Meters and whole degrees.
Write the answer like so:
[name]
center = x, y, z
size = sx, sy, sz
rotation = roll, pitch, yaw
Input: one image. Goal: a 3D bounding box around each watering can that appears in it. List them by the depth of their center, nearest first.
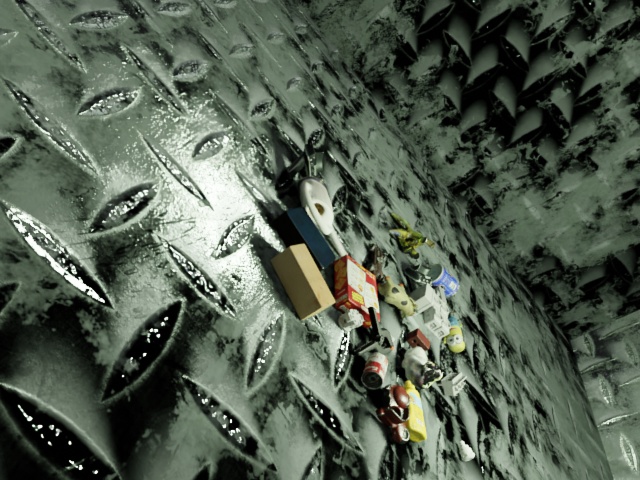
[watering can]
center = 0.006, -0.096, 1.899
size = 0.341, 0.103, 0.230
rotation = 57, 14, -39

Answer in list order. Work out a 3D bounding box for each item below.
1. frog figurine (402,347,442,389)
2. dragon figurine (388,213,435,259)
[frog figurine]
center = 0.342, 0.449, 1.838
size = 0.136, 0.122, 0.161
rotation = 24, 4, -33
[dragon figurine]
center = 0.408, -0.042, 2.502
size = 0.405, 0.121, 0.248
rotation = 30, 19, -42
